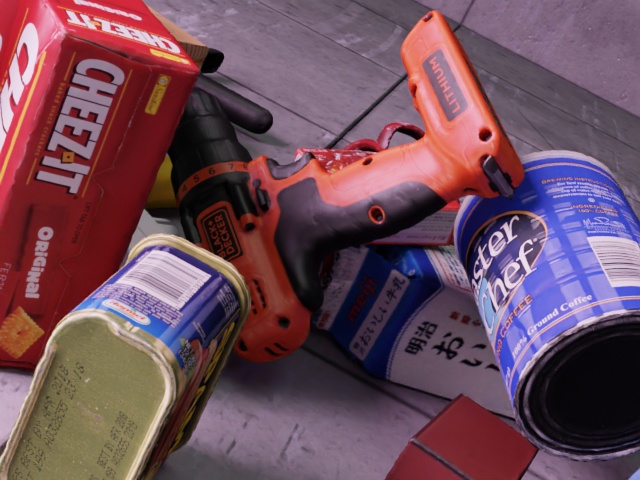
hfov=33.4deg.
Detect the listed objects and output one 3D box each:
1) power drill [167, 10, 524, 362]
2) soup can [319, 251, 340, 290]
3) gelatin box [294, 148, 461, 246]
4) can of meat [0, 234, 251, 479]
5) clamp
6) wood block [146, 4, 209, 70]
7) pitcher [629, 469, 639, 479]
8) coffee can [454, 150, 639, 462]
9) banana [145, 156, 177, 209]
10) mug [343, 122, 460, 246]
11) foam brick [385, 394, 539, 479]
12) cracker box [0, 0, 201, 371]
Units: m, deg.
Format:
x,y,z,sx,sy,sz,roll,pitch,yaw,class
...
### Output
x,y,z,sx,sy,sz,roll,pitch,yaw,class
0.004,-0.047,0.597,0.057,0.188,0.184,34,29,-58,power drill
-0.005,0.001,0.710,0.068,0.069,0.102,35,21,20,soup can
0.035,-0.028,0.666,0.089,0.030,0.073,0,32,-37,gelatin box
-0.078,0.058,0.425,0.057,0.102,0.083,28,22,4,can of meat
-0.154,-0.168,0.991,0.209,0.036,0.165,18,21,-26,clamp
-0.202,-0.167,0.849,0.206,0.090,0.090,37,21,26,wood block
0.267,0.144,0.585,0.242,0.145,0.149,0,47,-42,pitcher
0.136,0.032,0.573,0.102,0.103,0.140,19,32,-21,coffee can
-0.087,-0.039,0.728,0.070,0.037,0.197,3,5,44,banana
0.055,-0.031,0.808,0.081,0.117,0.093,21,-8,-33,mug
0.067,0.119,0.529,0.051,0.053,0.078,34,20,17,foam brick
-0.150,-0.062,0.539,0.072,0.164,0.214,12,24,-32,cracker box
